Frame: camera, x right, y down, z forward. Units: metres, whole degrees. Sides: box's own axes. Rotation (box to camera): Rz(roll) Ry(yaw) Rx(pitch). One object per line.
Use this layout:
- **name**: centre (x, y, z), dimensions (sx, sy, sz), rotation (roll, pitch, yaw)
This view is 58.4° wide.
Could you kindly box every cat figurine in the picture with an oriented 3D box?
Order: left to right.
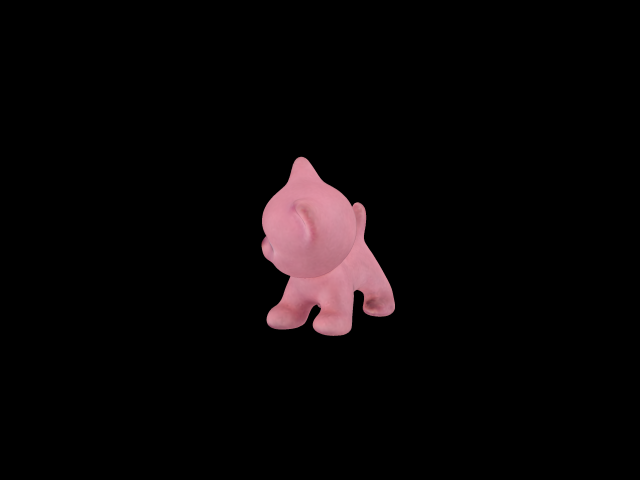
- **cat figurine**: centre (0.004, 0.001, 0.400), dimensions (0.067, 0.118, 0.128), rotation (4, 7, 30)
